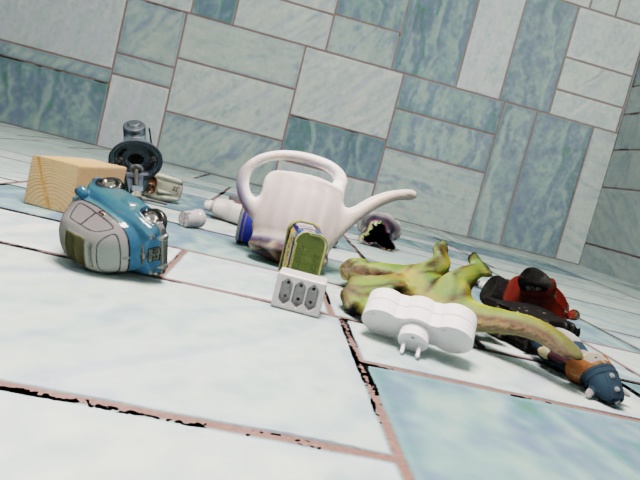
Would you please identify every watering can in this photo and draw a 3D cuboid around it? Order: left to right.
[{"bbox_3d":[0.003,-0.049,0.982,0.347,0.227,0.103,14,-12,-2],"label":"watering can"}]

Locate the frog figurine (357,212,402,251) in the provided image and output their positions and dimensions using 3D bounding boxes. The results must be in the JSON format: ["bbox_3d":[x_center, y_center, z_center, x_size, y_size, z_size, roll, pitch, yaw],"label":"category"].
[{"bbox_3d":[0.187,-0.038,1.619,0.137,0.121,0.161,-4,15,11],"label":"frog figurine"}]

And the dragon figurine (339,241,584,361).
[{"bbox_3d":[0.150,0.094,0.773,0.243,0.121,0.414,-7,15,-18],"label":"dragon figurine"}]
